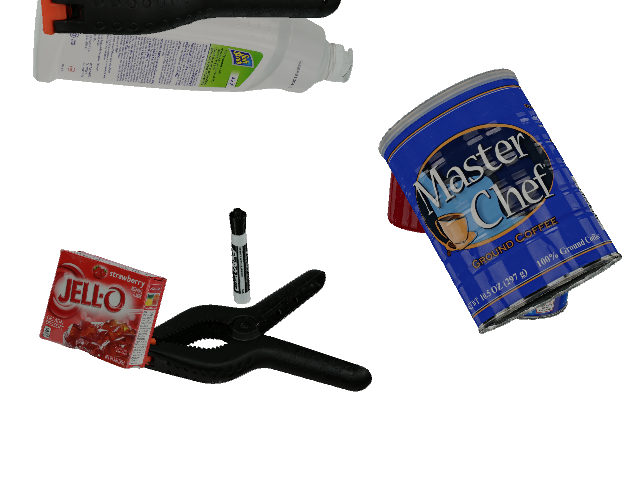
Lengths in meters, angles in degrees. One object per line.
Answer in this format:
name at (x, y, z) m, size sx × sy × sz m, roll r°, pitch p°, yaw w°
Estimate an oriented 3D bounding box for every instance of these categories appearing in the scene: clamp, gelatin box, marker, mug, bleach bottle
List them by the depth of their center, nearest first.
clamp at (-0.087, -0.151, 0.637) m, size 0.171 × 0.039 × 0.120 m, roll -9°, pitch 23°, yaw -24°
gelatin box at (-0.171, 0.053, 0.833) m, size 0.089 × 0.073 × 0.030 m, roll 16°, pitch 2°, yaw 24°
bleach bottle at (-0.100, -0.157, 0.861) m, size 0.250 × 0.068 × 0.103 m, roll 7°, pitch -26°, yaw -13°
clamp at (-0.063, 0.097, 0.990) m, size 0.209 × 0.036 × 0.165 m, roll -10°, pitch 37°, yaw -20°
marker at (-0.090, 0.017, 1.185) m, size 0.020 × 0.121 × 0.020 m, roll 0°, pitch 33°, yaw 0°
mug at (0.130, -0.058, 1.225) m, size 0.117 × 0.081 × 0.093 m, roll -9°, pitch 22°, yaw -38°

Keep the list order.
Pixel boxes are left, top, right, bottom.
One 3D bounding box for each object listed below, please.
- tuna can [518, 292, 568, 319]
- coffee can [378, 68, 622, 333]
tuna can at (0.166, 0.032, 0.896) m, size 0.086 × 0.034 × 0.086 m, roll 3°, pitch 24°, yaw -1°
coffee can at (0.115, -0.025, 0.695) m, size 0.102 × 0.140 × 0.103 m, roll -26°, pitch -12°, yaw -6°
